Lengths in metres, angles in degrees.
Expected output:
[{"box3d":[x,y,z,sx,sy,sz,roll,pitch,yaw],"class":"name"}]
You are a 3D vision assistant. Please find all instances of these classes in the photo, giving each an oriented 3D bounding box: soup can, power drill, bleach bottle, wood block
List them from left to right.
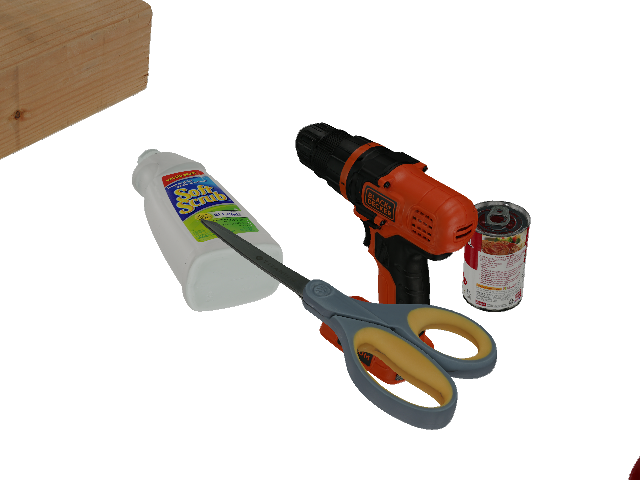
[{"box3d":[-0.248,-0.149,0.912,0.090,0.091,0.205,31,42,22],"class":"wood block"},{"box3d":[-0.134,-0.026,1.071,0.102,0.068,0.251,-9,34,-28],"class":"bleach bottle"},{"box3d":[0.042,0.010,0.876,0.057,0.188,0.185,-23,41,-33],"class":"power drill"},{"box3d":[0.188,0.017,1.149,0.068,0.102,0.068,-2,34,1],"class":"soup can"}]

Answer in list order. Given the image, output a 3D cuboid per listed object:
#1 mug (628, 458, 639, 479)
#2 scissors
[{"box3d":[0.153,0.121,0.349,0.117,0.081,0.093,5,38,8],"class":"mug"},{"box3d":[0.020,0.033,0.611,0.096,0.016,0.202,-15,42,-31],"class":"scissors"}]
